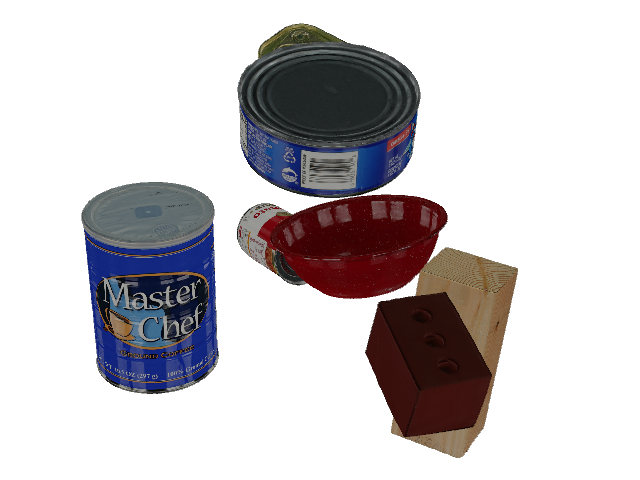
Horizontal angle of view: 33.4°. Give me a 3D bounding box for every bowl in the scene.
[{"bbox_3d":[0.038,0.010,0.969,0.162,0.055,0.162,-8,20,3],"label":"bowl"}]

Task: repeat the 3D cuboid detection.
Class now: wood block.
[{"bbox_3d":[0.151,0.126,1.206,0.090,0.206,0.090,17,23,22],"label":"wood block"}]

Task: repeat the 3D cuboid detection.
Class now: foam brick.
[{"bbox_3d":[0.070,0.082,0.705,0.053,0.051,0.078,-7,45,-20],"label":"foam brick"}]

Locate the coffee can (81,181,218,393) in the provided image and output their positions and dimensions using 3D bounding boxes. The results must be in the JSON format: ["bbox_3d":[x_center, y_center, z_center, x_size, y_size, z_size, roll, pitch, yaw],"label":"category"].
[{"bbox_3d":[-0.135,0.037,0.863,0.103,0.140,0.103,1,29,-1],"label":"coffee can"}]

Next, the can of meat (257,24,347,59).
[{"bbox_3d":[0.004,-0.098,0.787,0.102,0.084,0.057,31,55,24],"label":"can of meat"}]

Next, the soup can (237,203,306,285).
[{"bbox_3d":[-0.043,0.002,1.192,0.068,0.068,0.102,0,16,-30],"label":"soup can"}]

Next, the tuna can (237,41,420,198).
[{"bbox_3d":[0.004,-0.058,0.509,0.086,0.034,0.086,1,42,-1],"label":"tuna can"}]
